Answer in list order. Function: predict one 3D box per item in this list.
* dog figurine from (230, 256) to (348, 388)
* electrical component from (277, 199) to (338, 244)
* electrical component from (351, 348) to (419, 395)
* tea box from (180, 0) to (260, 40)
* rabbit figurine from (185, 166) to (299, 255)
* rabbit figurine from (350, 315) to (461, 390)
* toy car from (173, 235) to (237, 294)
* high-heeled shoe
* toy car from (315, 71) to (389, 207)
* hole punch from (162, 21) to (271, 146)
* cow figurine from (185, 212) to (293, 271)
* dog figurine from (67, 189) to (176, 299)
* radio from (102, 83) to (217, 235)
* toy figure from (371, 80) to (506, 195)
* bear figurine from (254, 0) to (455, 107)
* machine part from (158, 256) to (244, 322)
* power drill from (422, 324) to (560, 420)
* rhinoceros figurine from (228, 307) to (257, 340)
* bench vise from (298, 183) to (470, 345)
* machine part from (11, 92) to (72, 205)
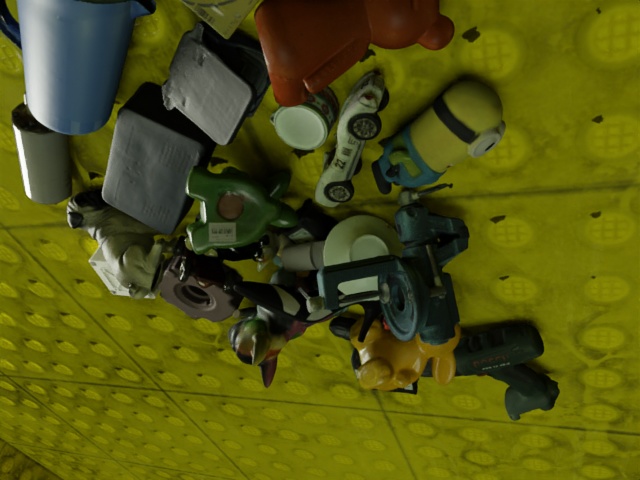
[{"bbox_3d":[-0.045,0.136,0.904,0.192,0.219,0.108,5,141,18],"label":"dog figurine"},{"bbox_3d":[-0.002,-0.003,0.862,0.119,0.048,0.075,36,137,-20],"label":"electrical component"},{"bbox_3d":[0.131,0.255,1.088,0.134,0.058,0.114,4,135,18],"label":"electrical component"},{"bbox_3d":[-0.058,-0.292,0.527,0.068,0.098,0.169,37,135,-20],"label":"tea box"},{"bbox_3d":[-0.117,-0.059,0.792,0.159,0.170,0.121,-10,100,-6],"label":"rabbit figurine"},{"bbox_3d":[0.158,0.179,0.871,0.173,0.122,0.162,-38,124,24],"label":"rabbit figurine"},{"bbox_3d":[-0.196,0.043,0.900,0.089,0.202,0.053,20,100,-23],"label":"toy car"},{"bbox_3d":[0.004,0.062,0.831,0.249,0.145,0.086,22,167,-13],"label":"high-heeled shoe"},{"bbox_3d":[0.039,-0.123,0.693,0.056,0.073,0.201,19,140,-1],"label":"toy car"},{"bbox_3d":[-0.121,-0.201,0.670,0.116,0.092,0.142,40,140,-4],"label":"hole punch"},{"bbox_3d":[-0.129,0.003,0.881,0.167,0.098,0.068,19,133,1],"label":"cow figurine"},{"bbox_3d":[-0.359,0.007,0.926,0.191,0.172,0.121,16,129,-7],"label":"dog figurine"},{"bbox_3d":[-0.245,-0.116,0.816,0.131,0.073,0.229,28,137,-8],"label":"radio"},{"bbox_3d":[0.138,-0.120,0.655,0.089,0.082,0.180,40,137,-25],"label":"toy figure"},{"bbox_3d":[0.031,-0.227,0.572,0.196,0.132,0.120,-17,96,-2],"label":"bear figurine"},{"bbox_3d":[-0.236,0.094,1.056,0.179,0.056,0.179,11,140,9],"label":"machine part"},{"bbox_3d":[0.317,0.242,0.982,0.232,0.086,0.207,-32,113,32],"label":"power drill"},{"bbox_3d":[-0.115,0.165,1.060,0.190,0.073,0.112,-35,160,30],"label":"rhinoceros figurine"},{"bbox_3d":[0.094,0.044,0.735,0.241,0.223,0.129,-10,-173,-17],"label":"bench vise"},{"bbox_3d":[-0.443,-0.136,0.865,0.079,0.079,0.243,22,139,-3],"label":"machine part"}]
